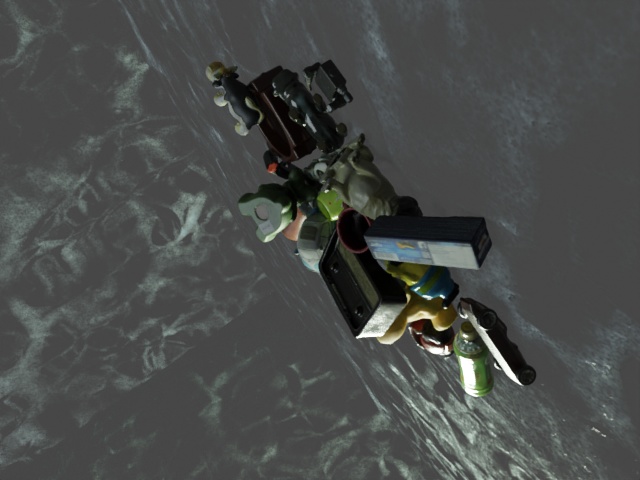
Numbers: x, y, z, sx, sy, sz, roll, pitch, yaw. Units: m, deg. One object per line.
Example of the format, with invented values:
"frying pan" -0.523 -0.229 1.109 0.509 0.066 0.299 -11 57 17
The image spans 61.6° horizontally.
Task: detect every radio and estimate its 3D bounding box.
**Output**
"radio" 0.081 0.085 1.125 0.131 0.073 0.230 -63 37 32

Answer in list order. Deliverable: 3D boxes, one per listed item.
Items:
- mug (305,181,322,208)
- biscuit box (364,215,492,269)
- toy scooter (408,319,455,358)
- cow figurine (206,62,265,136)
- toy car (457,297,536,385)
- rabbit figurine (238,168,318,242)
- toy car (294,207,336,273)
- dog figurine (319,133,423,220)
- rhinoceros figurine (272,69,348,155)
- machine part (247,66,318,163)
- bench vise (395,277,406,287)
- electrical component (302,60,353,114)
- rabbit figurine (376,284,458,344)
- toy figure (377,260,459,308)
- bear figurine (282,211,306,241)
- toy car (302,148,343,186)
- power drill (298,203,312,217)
"mug" 0.004 -0.125 1.346 0.109 0.080 0.107 19 -153 -44
"biscuit box" 0.173 0.000 0.885 0.203 0.063 0.059 5 135 40
"toy scooter" 0.262 0.224 1.272 0.184 0.075 0.135 40 161 57
"cow figurine" -0.184 -0.315 1.159 0.167 0.068 0.098 55 162 -12
"toy car" 0.325 0.180 0.984 0.202 0.053 0.089 54 178 -13
"rabbit figurine" -0.084 -0.102 1.245 0.121 0.170 0.159 50 129 -4
"toy car" -0.003 -0.004 1.254 0.109 0.161 0.103 11 -179 28
"dog figurine" 0.107 -0.093 1.025 0.190 0.121 0.172 37 -148 -15
"rhinoceros figurine" -0.019 -0.258 1.072 0.190 0.073 0.112 48 -168 -7
"machine part" -0.084 -0.282 1.224 0.201 0.087 0.201 60 166 -13
"bench vise" 0.100 0.090 1.311 0.241 0.128 0.223 23 -172 8
"electrical component" 0.013 -0.277 0.974 0.102 0.045 0.078 56 169 -2
"rabbit figurine" 0.186 0.148 1.141 0.122 0.173 0.162 45 169 51
"toy figure" 0.192 0.054 1.047 0.180 0.089 0.082 33 177 -3
"bear figurine" -0.052 -0.093 1.569 0.132 0.120 0.195 -80 6 -46
"toy car" 0.011 -0.163 1.203 0.056 0.073 0.202 55 167 -13
"power drill" 0.006 -0.019 1.453 0.232 0.086 0.207 30 134 28
